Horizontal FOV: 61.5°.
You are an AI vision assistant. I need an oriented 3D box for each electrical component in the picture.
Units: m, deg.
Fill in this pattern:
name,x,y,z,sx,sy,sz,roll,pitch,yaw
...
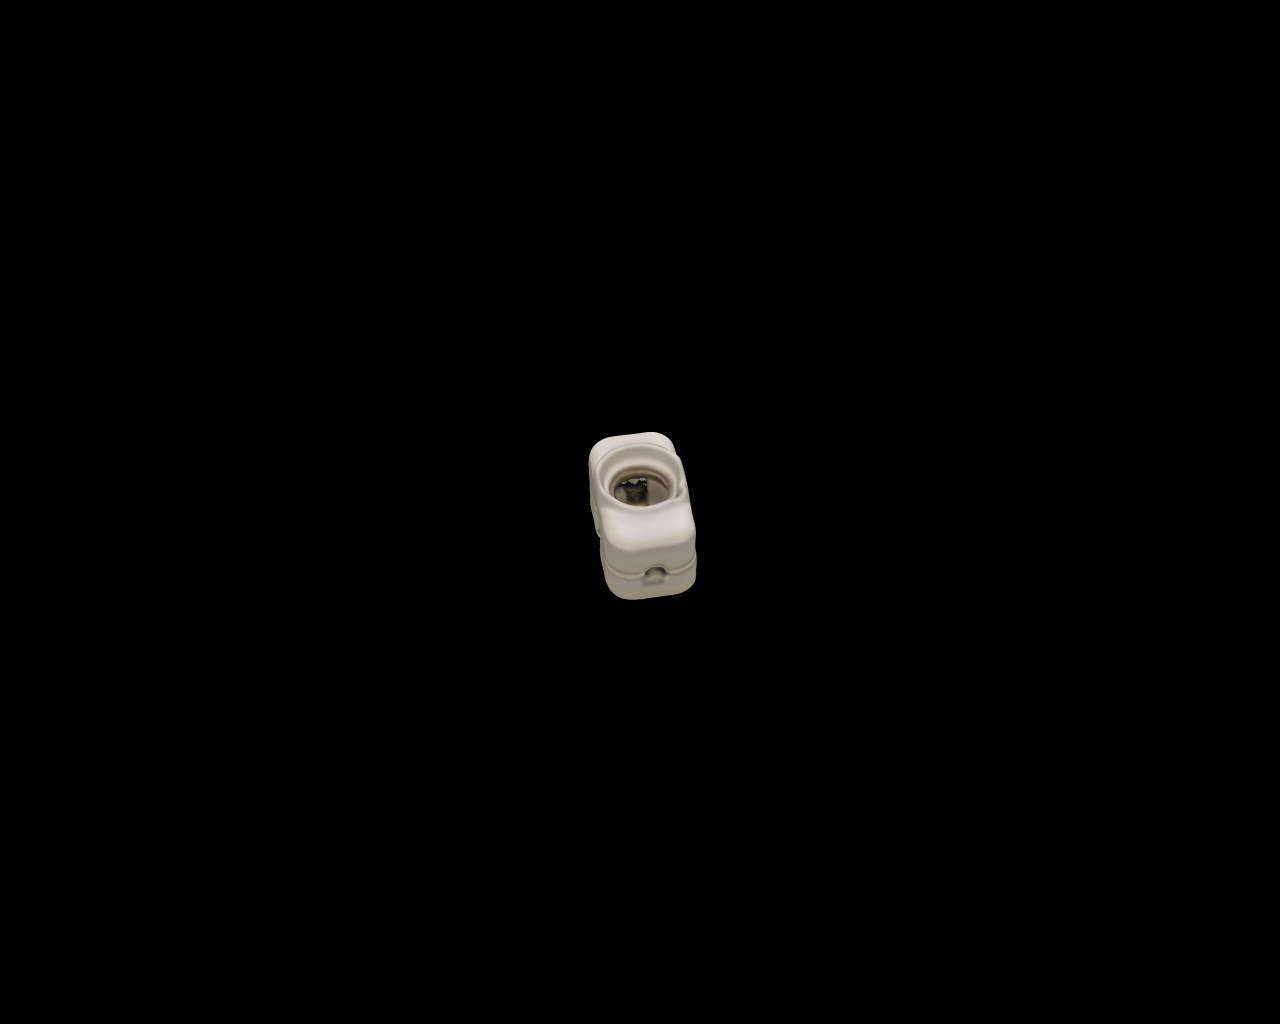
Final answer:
name,x,y,z,sx,sy,sz,roll,pitch,yaw
electrical component,0.001,-0.003,0.650,0.054,0.095,0.059,-7,-43,-7
